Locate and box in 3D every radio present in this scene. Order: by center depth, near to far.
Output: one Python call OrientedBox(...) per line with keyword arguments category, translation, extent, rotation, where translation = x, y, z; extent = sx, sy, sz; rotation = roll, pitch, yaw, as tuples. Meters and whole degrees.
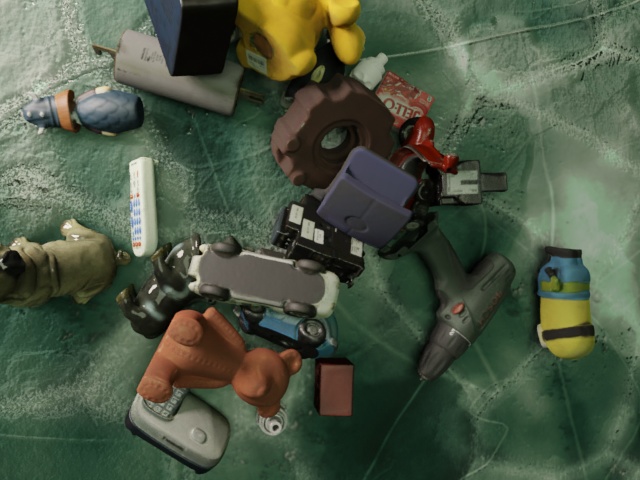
OrientedBox(category="radio", translation=(-0.182, -0.331, 0.696), extent=(0.073, 0.131, 0.230), rotation=(-11, 65, -25))

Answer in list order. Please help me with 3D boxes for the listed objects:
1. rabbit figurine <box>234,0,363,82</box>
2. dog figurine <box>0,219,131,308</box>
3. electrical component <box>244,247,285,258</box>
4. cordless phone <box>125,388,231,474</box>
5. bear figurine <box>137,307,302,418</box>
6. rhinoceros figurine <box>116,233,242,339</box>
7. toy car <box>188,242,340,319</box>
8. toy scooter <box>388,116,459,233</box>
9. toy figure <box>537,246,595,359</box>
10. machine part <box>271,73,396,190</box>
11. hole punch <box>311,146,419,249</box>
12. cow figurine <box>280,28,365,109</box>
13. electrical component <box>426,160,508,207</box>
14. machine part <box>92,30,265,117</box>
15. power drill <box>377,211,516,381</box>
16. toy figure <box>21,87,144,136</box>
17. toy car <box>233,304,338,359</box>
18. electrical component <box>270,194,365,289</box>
OrientedBox(category="rabbit figurine", translation=(-0.016, -0.299, 0.713), extent=(0.163, 0.121, 0.173), rotation=(25, 60, 26))
OrientedBox(category="dog figurine", translation=(-0.340, 0.036, 0.676), extent=(0.172, 0.190, 0.121), rotation=(-21, 94, -12))
OrientedBox(category="electrical component", translation=(-0.068, 0.030, 0.791), extent=(0.094, 0.063, 0.021), rotation=(16, 95, -10))
OrientedBox(category="cordless phone", translation=(-0.173, 0.218, 0.772), extent=(0.146, 0.089, 0.184), rotation=(36, 65, -9))
OrientedBox(category="bear figurine", translation=(-0.122, 0.174, 0.714), extent=(0.196, 0.132, 0.120), rotation=(31, 93, -9))
OrientedBox(category="rhinoceros figurine", translation=(-0.195, 0.058, 0.763), extent=(0.190, 0.073, 0.112), rotation=(-43, 96, -8))
OrientedBox(category="toy car", translation=(-0.075, 0.055, 0.715), extent=(0.202, 0.056, 0.073), rotation=(11, 74, 2))
OrientedBox(category="toy scooter", translation=(0.143, -0.086, 0.783), extent=(0.075, 0.135, 0.183), rotation=(10, 103, -27))
OrientedBox(category="toy figure", translation=(0.398, 0.101, 0.870), extent=(0.082, 0.089, 0.180), rotation=(2, 92, -3))
OrientedBox(category="machine part", translation=(0.023, -0.143, 0.766), extent=(0.179, 0.056, 0.179), rotation=(-14, 132, -16))
OrientedBox(category="hole punch", translation=(0.061, -0.045, 0.727), extent=(0.142, 0.092, 0.115), rotation=(28, 126, -6))
OrientedBox(category="cow figurine", translation=(0.011, -0.260, 0.791), extent=(0.068, 0.098, 0.167), rotation=(35, 86, -5))
OrientedBox(category="electrical component", translation=(0.234, -0.091, 0.859), extent=(0.119, 0.048, 0.074), rotation=(-6, 92, -11))
OrientedBox(category="machine part", translation=(-0.196, -0.235, 0.760), extent=(0.243, 0.079, 0.079), rotation=(16, 87, -11))
OrientedBox(category="power drill", translation=(0.184, 0.075, 0.832), extent=(0.232, 0.086, 0.207), rotation=(-43, 95, -10))
OrientedBox(category="toy figure", translation=(-0.327, -0.176, 0.746), extent=(0.154, 0.058, 0.064), rotation=(-1, 85, -6))
OrientedBox(category="toy car", translation=(-0.040, 0.104, 0.787), extent=(0.162, 0.109, 0.103), rotation=(23, 62, 2))
OrientedBox(category="electrical component", translation=(-0.002, -0.002, 0.780), extent=(0.134, 0.115, 0.058), rotation=(22, 130, -10))
